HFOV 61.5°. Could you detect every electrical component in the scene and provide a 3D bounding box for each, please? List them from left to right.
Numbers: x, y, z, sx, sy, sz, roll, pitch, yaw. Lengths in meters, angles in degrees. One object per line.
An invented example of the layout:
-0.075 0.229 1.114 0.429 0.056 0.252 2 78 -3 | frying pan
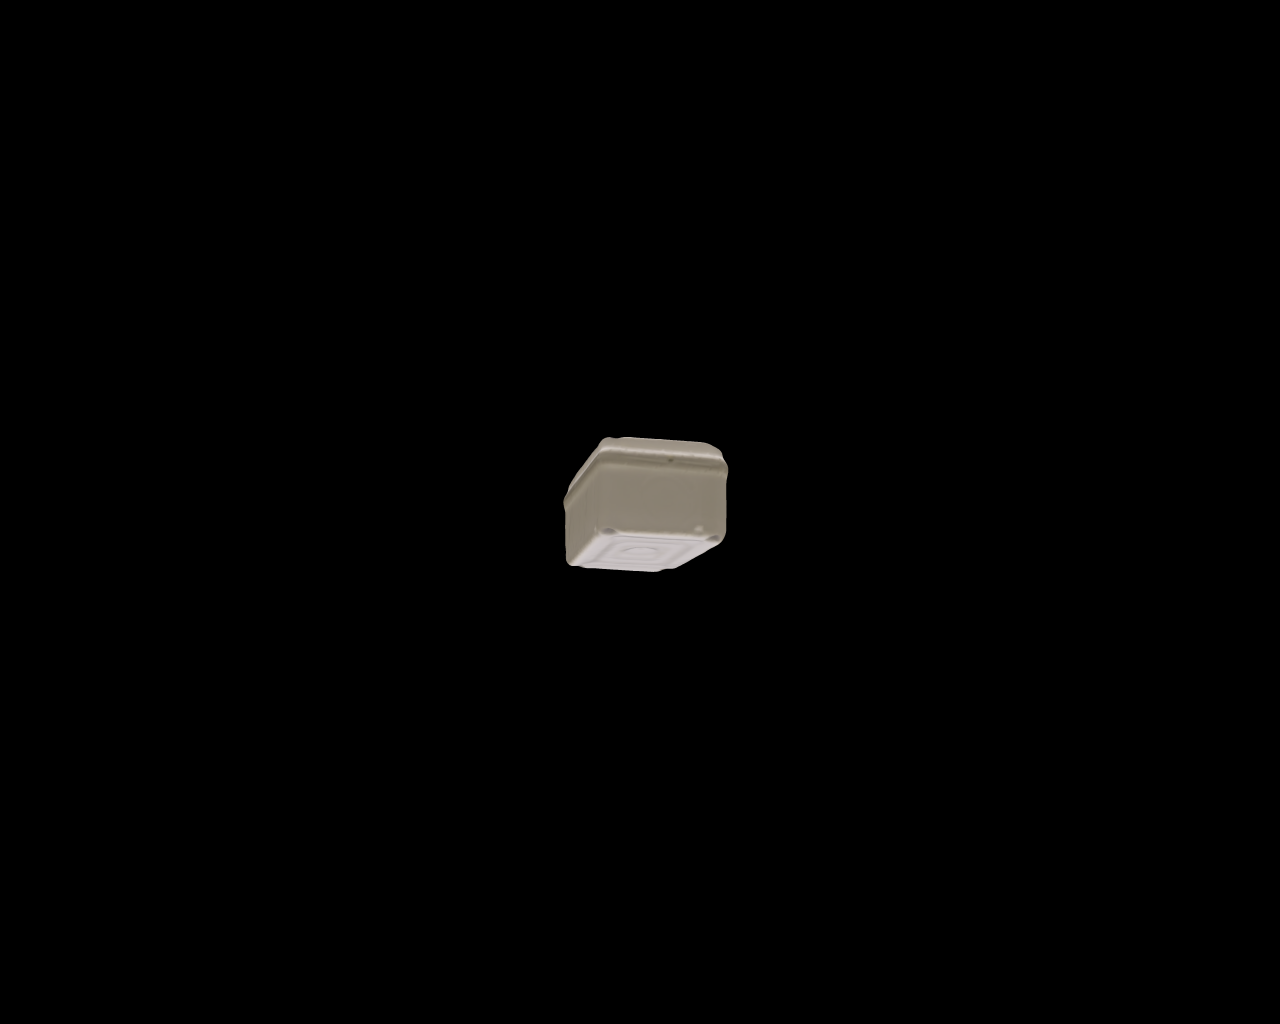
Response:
0.001 -0.003 0.650 0.078 0.057 0.113 4 -14 -15 | electrical component
